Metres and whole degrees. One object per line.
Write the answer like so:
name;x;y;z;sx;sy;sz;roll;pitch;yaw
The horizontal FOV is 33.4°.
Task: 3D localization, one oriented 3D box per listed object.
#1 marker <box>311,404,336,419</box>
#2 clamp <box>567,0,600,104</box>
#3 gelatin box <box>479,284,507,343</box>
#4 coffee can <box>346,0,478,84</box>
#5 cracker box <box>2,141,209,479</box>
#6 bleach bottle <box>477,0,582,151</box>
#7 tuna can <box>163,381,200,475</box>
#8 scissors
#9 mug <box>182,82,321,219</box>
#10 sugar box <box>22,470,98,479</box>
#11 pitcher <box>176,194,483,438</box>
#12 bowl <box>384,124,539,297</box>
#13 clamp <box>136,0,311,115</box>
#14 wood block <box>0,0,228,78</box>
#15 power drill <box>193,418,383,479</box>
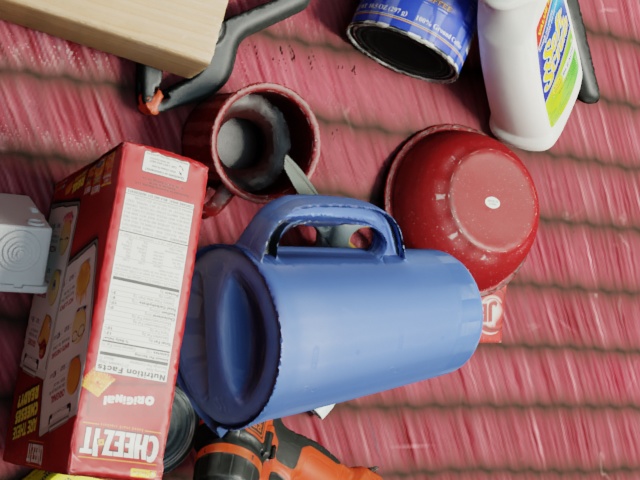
marker;0.035;0.108;0.946;0.121;0.020;0.020;-47;113;-16
clamp;0.236;-0.254;1.003;0.209;0.036;0.164;42;76;-25
gelatin box;0.129;0.057;0.983;0.089;0.030;0.073;4;93;-27
coffee can;0.096;-0.217;0.896;0.102;0.103;0.140;27;83;-27
cracker box;-0.149;0.054;0.740;0.072;0.164;0.213;13;76;-27
bleach bottle;0.166;-0.170;0.881;0.102;0.068;0.250;-64;156;-10
tuna can;-0.140;0.145;0.850;0.086;0.034;0.086;-3;97;-27
scissors;-0.006;0.001;0.862;0.096;0.016;0.201;-54;149;5
mug;-0.064;-0.066;0.840;0.093;0.082;0.117;36;78;-26
sugar box;-0.173;0.252;0.838;0.093;0.048;0.176;-38;110;-19
pitcher;0.016;0.055;0.824;0.242;0.149;0.145;-3;70;-43
bowl;0.139;-0.030;0.945;0.161;0.055;0.162;4;80;-25
clamp;-0.097;-0.178;0.838;0.120;0.039;0.171;43;75;-13
wood block;-0.170;-0.190;0.747;0.205;0.090;0.091;15;87;-17
power drill;-0.025;0.206;0.859;0.187;0.057;0.184;45;36;-29
